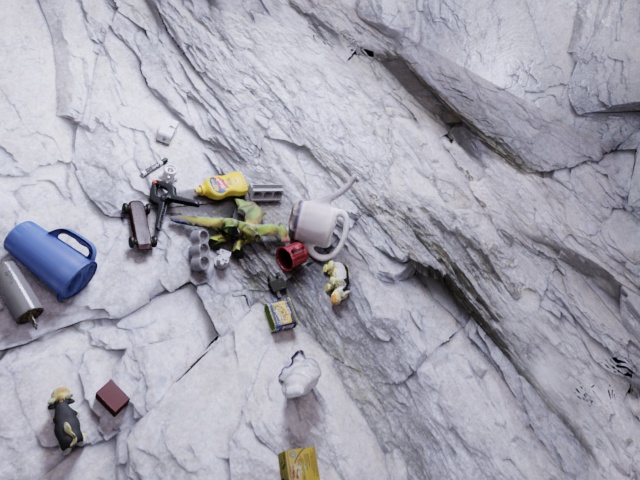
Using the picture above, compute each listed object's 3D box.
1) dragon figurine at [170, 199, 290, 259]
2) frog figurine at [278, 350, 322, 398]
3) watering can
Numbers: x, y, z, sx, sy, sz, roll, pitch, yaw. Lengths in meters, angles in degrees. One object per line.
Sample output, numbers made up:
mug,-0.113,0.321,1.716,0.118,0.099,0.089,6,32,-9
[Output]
dragon figurine,-0.300,-0.067,1.843,0.410,0.119,0.248,23,34,-3
frog figurine,-0.055,0.430,1.562,0.138,0.121,0.161,-33,19,-4
watering can,0.006,-0.095,1.891,0.224,0.344,0.105,14,11,2
